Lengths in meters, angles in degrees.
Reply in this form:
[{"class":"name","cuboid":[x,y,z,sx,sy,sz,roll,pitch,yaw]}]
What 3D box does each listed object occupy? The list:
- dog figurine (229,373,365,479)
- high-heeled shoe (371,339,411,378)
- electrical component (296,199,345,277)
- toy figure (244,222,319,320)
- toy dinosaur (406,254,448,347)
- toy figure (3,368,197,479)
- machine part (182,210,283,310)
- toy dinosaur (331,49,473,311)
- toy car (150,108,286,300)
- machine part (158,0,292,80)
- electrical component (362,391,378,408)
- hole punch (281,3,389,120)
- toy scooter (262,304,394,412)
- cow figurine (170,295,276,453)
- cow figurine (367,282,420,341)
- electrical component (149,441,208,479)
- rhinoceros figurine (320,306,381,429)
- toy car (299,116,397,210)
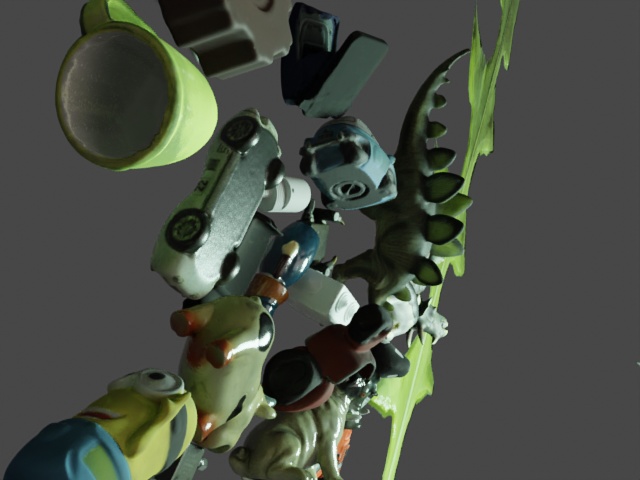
[{"class":"dog figurine","cuboid":[-0.028,0.232,0.730,0.172,0.121,0.190,28,54,-35]},{"class":"high-heeled shoe","cuboid":[0.121,0.219,0.990,0.248,0.145,0.086,33,71,-63]},{"class":"electrical component","cuboid":[-0.002,-0.001,0.746,0.078,0.045,0.102,18,84,-67]},{"class":"toy figure","cuboid":[-0.054,0.047,0.641,0.154,0.058,0.064,-58,143,-30]},{"class":"toy dinosaur","cuboid":[0.165,0.051,1.065,0.192,0.131,0.404,-61,144,-35]},{"class":"toy figure","cuboid":[-0.169,0.167,0.412,0.180,0.082,0.089,-41,148,-60]},{"class":"machine part","cuboid":[-0.091,0.030,0.568,0.139,0.039,0.084,-61,146,-21]},{"class":"toy dinosaur","cuboid":[0.128,-0.049,0.828,0.105,0.199,0.470,-40,137,-59]},{"class":"toy car","cuboid":[-0.092,-0.039,0.521,0.073,0.056,0.202,57,48,-49]},{"class":"machine part","cuboid":[-0.074,-0.216,0.418,0.179,0.056,0.179,-9,90,-73]},{"class":"electrical component","cuboid":[0.043,0.294,0.961,0.119,0.048,0.074,-43,149,1]},{"class":"hole punch","cuboid":[0.004,-0.211,0.641,0.115,0.092,0.142,-55,168,24]},{"class":"toy scooter","cuboid":[0.016,0.157,0.679,0.184,0.075,0.135,-32,153,-7]},{"class":"cow figurine","cuboid":[-0.095,0.139,0.546,0.127,0.086,0.194,-23,137,-49]},{"class":"cow figurine","cuboid":[0.140,0.095,0.975,0.098,0.068,0.167,-18,123,-16]},{"class":"electrical component","cuboid":[-0.149,0.240,0.556,0.063,0.021,0.093,-67,154,-23]},{"class":"rhinoceros figurine","cuboid":[0.045,0.201,0.856,0.073,0.112,0.190,35,60,-70]},{"class":"toy car","cuboid":[0.036,-0.112,0.732,0.161,0.109,0.103,42,40,-51]}]
